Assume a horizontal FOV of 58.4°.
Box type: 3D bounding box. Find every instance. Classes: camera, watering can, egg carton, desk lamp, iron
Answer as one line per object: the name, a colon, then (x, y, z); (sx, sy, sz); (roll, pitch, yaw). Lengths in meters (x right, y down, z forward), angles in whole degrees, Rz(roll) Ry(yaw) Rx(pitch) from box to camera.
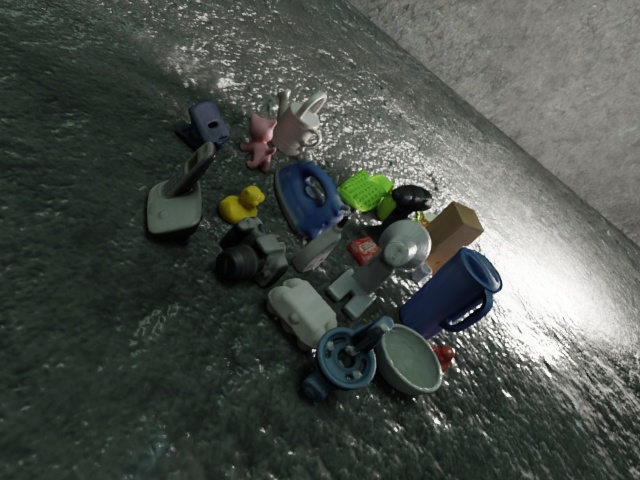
camera: (-0.146, 0.023, 1.158); (0.137, 0.100, 0.143); (-14, 62, -52)
watering can: (-0.056, -0.340, 1.582); (0.173, 0.193, 0.101); (36, 33, -10)
egg carton: (-0.037, 0.149, 1.157); (0.150, 0.069, 0.107); (48, 33, 8)
desk lamp: (0.148, 0.059, 1.321); (0.118, 0.213, 0.204); (46, 33, 5)
iron: (-0.021, -0.119, 1.415); (0.119, 0.141, 0.258); (-1, 52, -47)

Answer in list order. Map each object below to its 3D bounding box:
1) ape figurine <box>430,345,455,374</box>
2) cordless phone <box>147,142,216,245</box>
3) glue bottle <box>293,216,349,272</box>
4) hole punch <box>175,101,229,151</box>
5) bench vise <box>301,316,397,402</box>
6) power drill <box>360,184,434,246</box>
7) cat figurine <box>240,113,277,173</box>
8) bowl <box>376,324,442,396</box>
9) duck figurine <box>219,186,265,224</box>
ape figurine: (0.271, 0.274, 1.316); (0.076, 0.092, 0.078); (29, 35, -19)
cordless phone: (-0.256, -0.093, 1.098); (0.094, 0.184, 0.147); (17, 40, -33)
glue bottle: (0.012, 0.005, 1.278); (0.037, 0.173, 0.078); (53, 34, 16)
hole punch: (-0.269, -0.270, 1.373); (0.101, 0.091, 0.109); (44, 33, 2)
bench vise: (0.068, 0.189, 1.082); (0.122, 0.219, 0.207); (37, 33, -8)
power drill: (0.206, -0.069, 1.534); (0.230, 0.208, 0.075); (-13, 61, -52)
cat figurine: (-0.147, -0.257, 1.462); (0.067, 0.117, 0.127); (5, 48, -43)
bowl: (0.179, 0.270, 1.240); (0.168, 0.074, 0.167); (28, 36, -22)
duck figurine: (-0.168, -0.084, 1.272); (0.105, 0.086, 0.077); (-9, 58, -50)
